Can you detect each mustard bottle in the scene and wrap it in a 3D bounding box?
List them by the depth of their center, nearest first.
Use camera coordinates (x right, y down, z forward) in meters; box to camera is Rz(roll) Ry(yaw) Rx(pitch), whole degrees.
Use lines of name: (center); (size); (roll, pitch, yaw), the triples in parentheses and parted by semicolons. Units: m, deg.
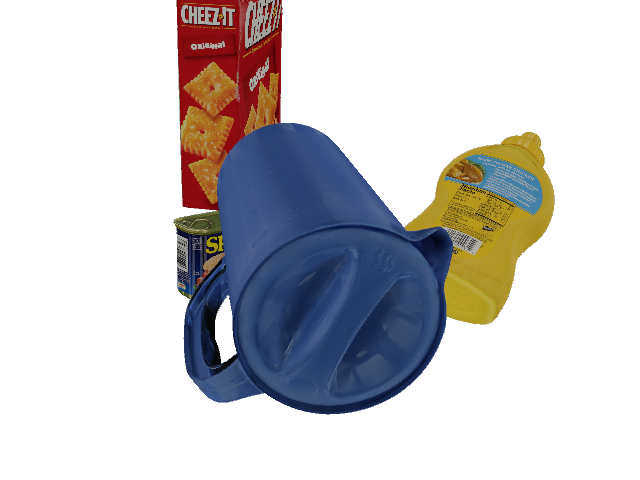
mustard bottle: (0.135, -0.024, 0.866); (0.096, 0.191, 0.058); (23, -36, 20)

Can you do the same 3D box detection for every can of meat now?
can of meat: (-0.114, 0.015, 1.203); (0.101, 0.084, 0.058); (-12, 22, -38)

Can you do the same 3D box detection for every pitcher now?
pitcher: (-0.017, 0.009, 0.750); (0.149, 0.145, 0.243); (6, 23, -14)

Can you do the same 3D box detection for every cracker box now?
cracker box: (-0.086, -0.155, 1.080); (0.072, 0.214, 0.164); (6, 22, 10)
